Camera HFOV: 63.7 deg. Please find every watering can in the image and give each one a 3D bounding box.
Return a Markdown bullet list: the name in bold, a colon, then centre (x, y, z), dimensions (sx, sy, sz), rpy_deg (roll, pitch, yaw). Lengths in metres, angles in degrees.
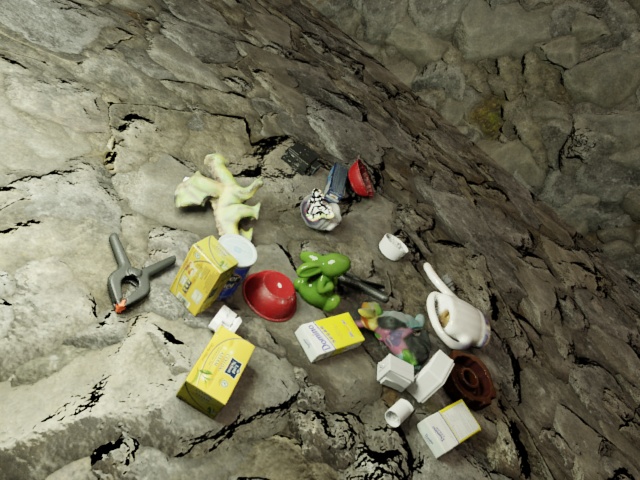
- **watering can**: centre (0.444, 0.227, 1.702), dimensions (0.223, 0.102, 0.356), rpy_deg (25, 37, -17)

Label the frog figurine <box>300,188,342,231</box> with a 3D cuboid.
- **frog figurine**: centre (0.005, -0.087, 1.723), dimensions (0.138, 0.123, 0.158), rpy_deg (39, -3, 18)

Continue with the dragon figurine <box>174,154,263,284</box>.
- **dragon figurine**: centre (-0.289, -0.087, 1.439), dimensions (0.242, 0.119, 0.420), rpy_deg (17, 51, -16)
